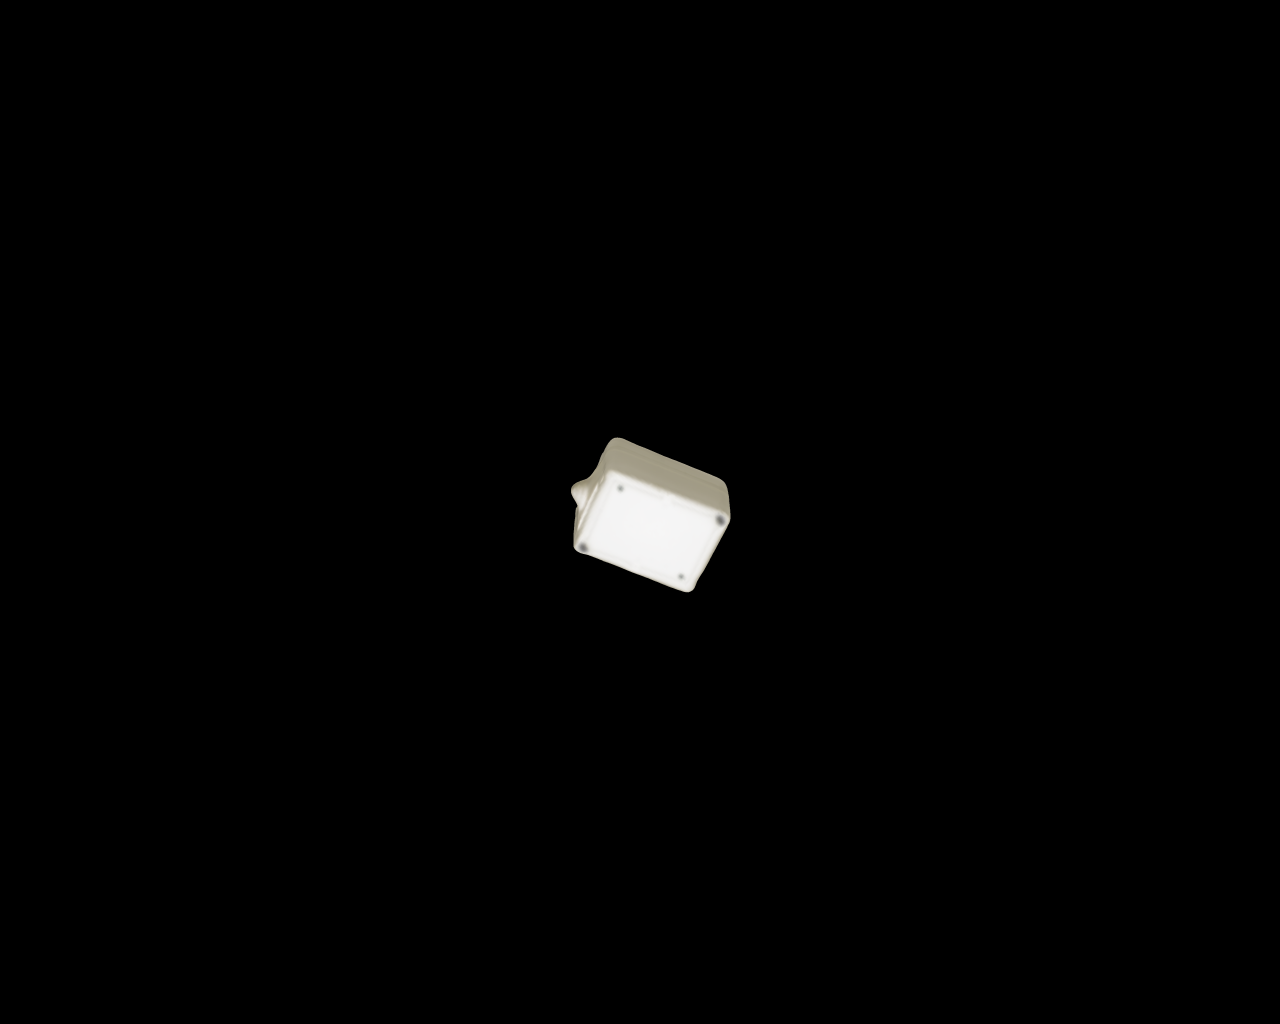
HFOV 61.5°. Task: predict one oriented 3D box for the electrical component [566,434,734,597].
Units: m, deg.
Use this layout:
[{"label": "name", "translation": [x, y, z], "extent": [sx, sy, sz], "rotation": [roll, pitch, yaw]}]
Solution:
[{"label": "electrical component", "translation": [0.001, -0.003, 0.650], "extent": [0.096, 0.061, 0.061], "rotation": [21, 25, -10]}]
